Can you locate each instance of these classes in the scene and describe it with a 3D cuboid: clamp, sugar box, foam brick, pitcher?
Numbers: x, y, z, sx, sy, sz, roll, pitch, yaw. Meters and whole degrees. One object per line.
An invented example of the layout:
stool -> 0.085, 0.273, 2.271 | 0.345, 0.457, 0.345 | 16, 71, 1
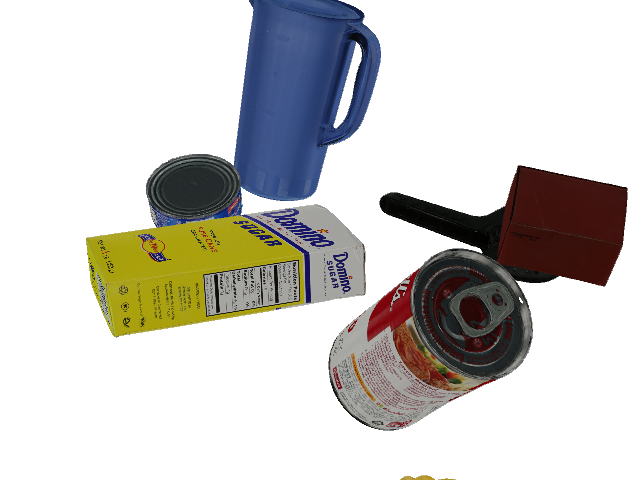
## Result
clamp -> 0.170, 0.013, 1.034 | 0.210, 0.164, 0.036 | -2, -42, -5
sugar box -> -0.066, 0.017, 0.737 | 0.176, 0.048, 0.093 | -12, 24, -17
foam brick -> 0.166, -0.010, 0.736 | 0.078, 0.051, 0.053 | 13, -34, 6
pitcher -> -0.026, -0.172, 1.292 | 0.144, 0.243, 0.149 | 6, 23, -15

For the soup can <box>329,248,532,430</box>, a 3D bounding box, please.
soup can -> 0.055, 0.055, 0.559 | 0.068, 0.068, 0.102 | 0, -24, -26

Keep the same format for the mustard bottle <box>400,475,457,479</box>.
mustard bottle -> 0.127, 0.250, 0.893 | 0.096, 0.058, 0.192 | -18, 27, -27

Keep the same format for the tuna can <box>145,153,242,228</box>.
tuna can -> -0.114, -0.039, 0.972 | 0.086, 0.086, 0.034 | -1, -45, 1
